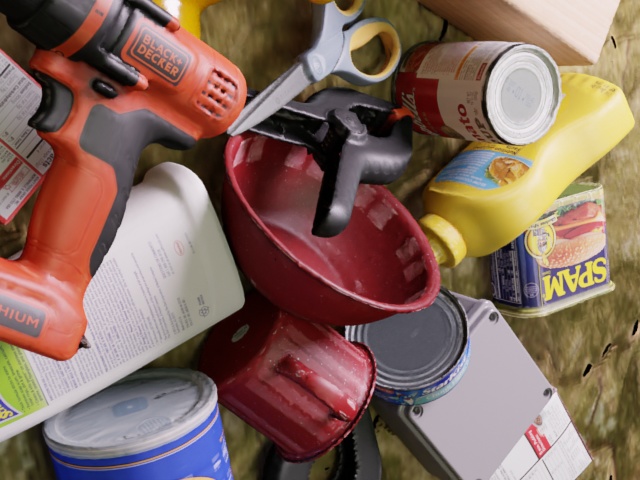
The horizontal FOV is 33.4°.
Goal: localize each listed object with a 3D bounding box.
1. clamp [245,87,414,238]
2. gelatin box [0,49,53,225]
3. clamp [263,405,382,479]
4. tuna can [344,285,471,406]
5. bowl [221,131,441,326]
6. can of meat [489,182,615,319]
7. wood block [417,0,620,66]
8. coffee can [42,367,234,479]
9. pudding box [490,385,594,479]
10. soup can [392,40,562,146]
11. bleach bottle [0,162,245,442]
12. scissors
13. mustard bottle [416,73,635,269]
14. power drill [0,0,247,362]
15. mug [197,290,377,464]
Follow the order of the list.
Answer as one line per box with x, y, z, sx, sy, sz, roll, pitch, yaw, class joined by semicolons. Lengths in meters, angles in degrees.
0.001;-0.068;0.677;0.120;0.039;0.171;47;31;5;clamp
-0.185;-0.063;0.587;0.089;0.030;0.073;45;73;-32;gelatin box
-0.014;0.198;0.746;0.164;0.036;0.210;6;95;-34;clamp
0.062;0.071;0.741;0.086;0.086;0.033;-48;151;-16;tuna can
-0.004;0.001;0.669;0.161;0.162;0.055;19;123;-35;bowl
0.176;0.005;0.823;0.101;0.058;0.084;-15;104;-31;can of meat
0.105;-0.202;0.715;0.205;0.090;0.091;24;85;-34;wood block
-0.100;0.161;0.643;0.102;0.103;0.140;-20;110;-29;coffee can
0.159;0.180;0.857;0.113;0.039;0.090;-41;119;-18;pudding box
0.105;-0.101;0.726;0.068;0.102;0.068;-7;103;-30;soup can
-0.169;0.053;0.602;0.250;0.068;0.102;-29;113;-23;bleach bottle
-0.008;-0.126;0.656;0.201;0.016;0.096;-24;100;-53;scissors
0.130;-0.043;0.758;0.191;0.096;0.058;-42;119;-20;mustard bottle
-0.139;-0.047;0.520;0.184;0.057;0.187;30;86;-39;power drill
-0.019;0.085;0.676;0.081;0.117;0.093;41;81;-27;mug
